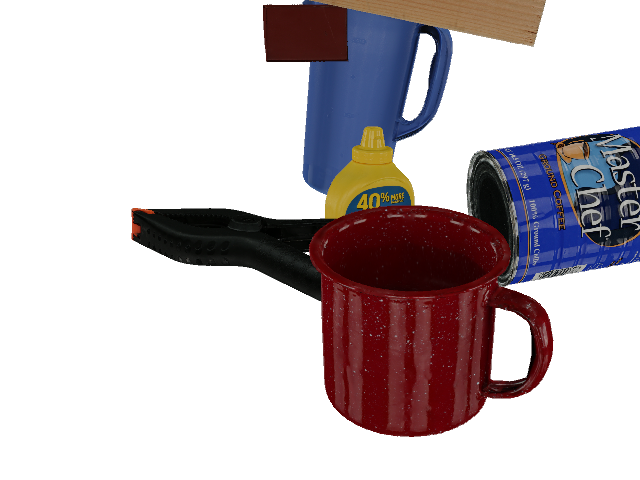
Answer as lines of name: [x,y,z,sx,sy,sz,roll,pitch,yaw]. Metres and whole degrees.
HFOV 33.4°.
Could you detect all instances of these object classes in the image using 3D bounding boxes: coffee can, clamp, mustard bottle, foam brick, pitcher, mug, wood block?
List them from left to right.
clamp: [-0.055,0.003,0.833,0.210,0.036,0.164,6,16,9]
foam brick: [-0.014,-0.194,1.000,0.078,0.051,0.053,-1,15,-4]
pitcher: [0.054,-0.175,1.286,0.144,0.243,0.149,-5,28,-24]
mustard bottle: [0.050,-0.020,1.083,0.096,0.192,0.058,-7,17,-27]
wood block: [0.071,-0.224,0.792,0.206,0.090,0.091,13,-29,7]
mug: [0.052,0.041,0.505,0.117,0.081,0.093,11,29,24]
coffee can: [0.192,-0.027,0.796,0.140,0.103,0.103,-10,1,-8]
